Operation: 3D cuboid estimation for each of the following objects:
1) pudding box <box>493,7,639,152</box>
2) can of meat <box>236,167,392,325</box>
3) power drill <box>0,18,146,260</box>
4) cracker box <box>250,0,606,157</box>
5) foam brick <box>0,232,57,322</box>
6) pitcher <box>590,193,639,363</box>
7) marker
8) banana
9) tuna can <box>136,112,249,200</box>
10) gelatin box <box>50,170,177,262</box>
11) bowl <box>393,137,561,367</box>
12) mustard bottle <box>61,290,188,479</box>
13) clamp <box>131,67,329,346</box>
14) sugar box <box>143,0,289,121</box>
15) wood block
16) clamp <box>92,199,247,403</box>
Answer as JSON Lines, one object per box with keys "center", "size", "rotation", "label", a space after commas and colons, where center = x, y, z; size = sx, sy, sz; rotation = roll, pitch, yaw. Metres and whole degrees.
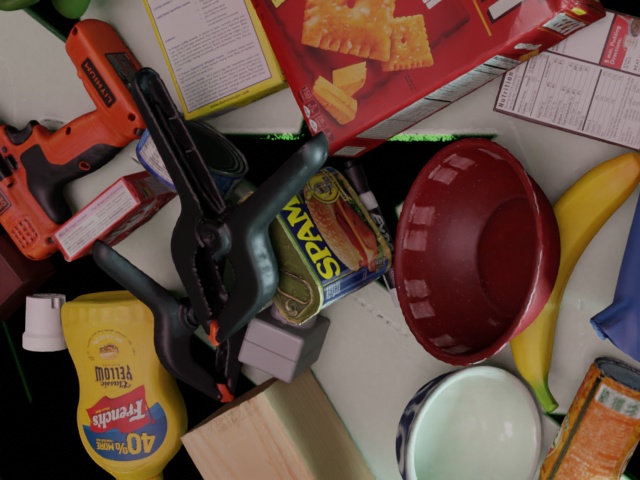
{"center": [0.188, -0.119, 0.751], "size": [0.114, 0.039, 0.090], "rotation": [20, 105, 19], "label": "pudding box"}
{"center": [-0.005, 0.001, 0.809], "size": [0.102, 0.083, 0.058], "rotation": [59, 140, 8], "label": "can of meat"}
{"center": [-0.233, -0.101, 0.900], "size": [0.188, 0.057, 0.184], "rotation": [-36, 90, 25], "label": "power drill"}
{"center": [0.062, -0.177, 0.746], "size": [0.214, 0.072, 0.164], "rotation": [-28, 80, 29], "label": "cracker box"}
{"center": [-0.285, 0.035, 0.944], "size": [0.078, 0.053, 0.051], "rotation": [-41, 84, 21], "label": "foam brick"}
{"center": [0.281, -0.029, 0.695], "size": [0.145, 0.149, 0.243], "rotation": [15, 102, 32], "label": "pitcher"}
{"center": [0.045, -0.006, 0.833], "size": [0.020, 0.020, 0.121], "rotation": [-21, 92, 22], "label": "marker"}
{"center": [0.177, 0.023, 0.773], "size": [0.070, 0.037, 0.198], "rotation": [28, 112, 37], "label": "banana"}
{"center": [-0.101, -0.065, 0.841], "size": [0.086, 0.086, 0.034], "rotation": [38, 111, 10], "label": "tuna can"}
{"center": [-0.167, -0.021, 0.879], "size": [0.089, 0.073, 0.030], "rotation": [-36, 87, 22], "label": "gelatin box"}
{"center": [0.121, 0.010, 0.765], "size": [0.162, 0.055, 0.162], "rotation": [-13, 75, 57], "label": "bowl"}
{"center": [-0.163, 0.141, 0.916], "size": [0.096, 0.058, 0.191], "rotation": [-4, 99, 14], "label": "mustard bottle"}
{"center": [-0.061, -0.011, 0.766], "size": [0.165, 0.036, 0.210], "rotation": [18, 125, 32], "label": "clamp"}
{"center": [-0.089, -0.190, 0.836], "size": [0.093, 0.048, 0.176], "rotation": [-18, 90, 23], "label": "sugar box"}
{"center": [-0.010, 0.215, 0.856], "size": [0.090, 0.090, 0.206], "rotation": [-32, 88, 23], "label": "wood block"}
{"center": [-0.114, 0.055, 0.865], "size": [0.120, 0.039, 0.171], "rotation": [-13, 98, -18], "label": "clamp"}
